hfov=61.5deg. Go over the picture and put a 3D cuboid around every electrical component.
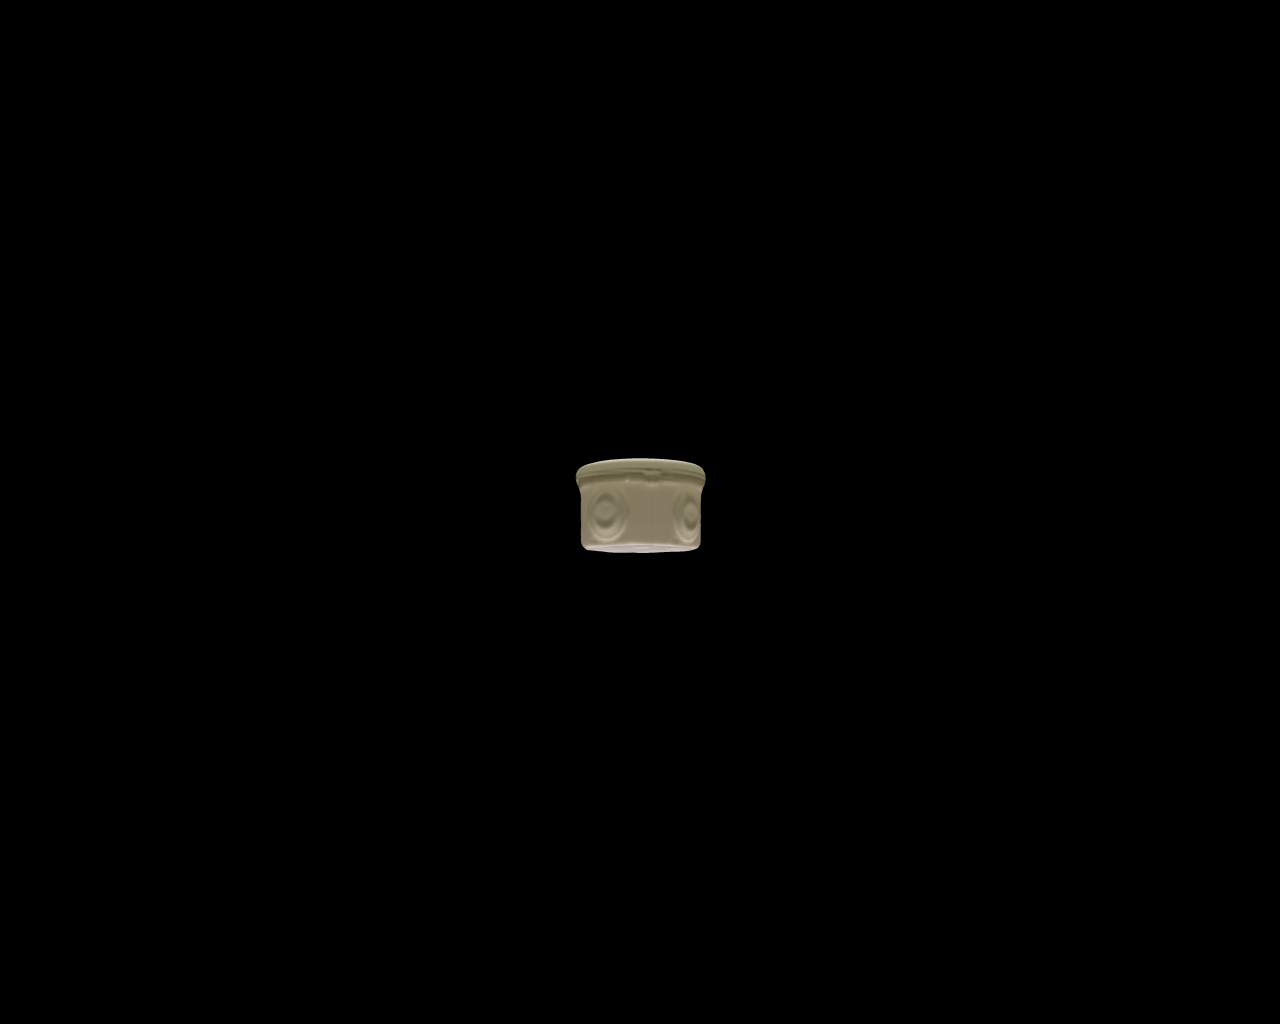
[{"bbox_3d":[0.001,-0.003,0.650,0.080,0.051,0.080,0,-7,0],"label":"electrical component"}]
